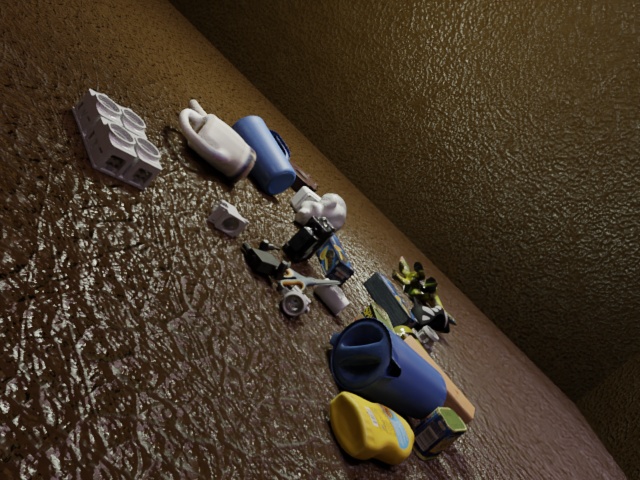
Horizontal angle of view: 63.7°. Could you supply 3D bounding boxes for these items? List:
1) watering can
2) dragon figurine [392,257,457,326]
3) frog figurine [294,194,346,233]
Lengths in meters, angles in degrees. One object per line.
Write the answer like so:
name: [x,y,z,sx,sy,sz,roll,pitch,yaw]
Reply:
watering can: [-0.274,-0.269,1.355,0.222,0.103,0.354,40,14,-25]
dragon figurine: [0.420,0.211,2.033,0.122,0.418,0.239,-40,-35,6]
frog figurine: [0.005,-0.079,1.562,0.124,0.136,0.160,44,20,20]
